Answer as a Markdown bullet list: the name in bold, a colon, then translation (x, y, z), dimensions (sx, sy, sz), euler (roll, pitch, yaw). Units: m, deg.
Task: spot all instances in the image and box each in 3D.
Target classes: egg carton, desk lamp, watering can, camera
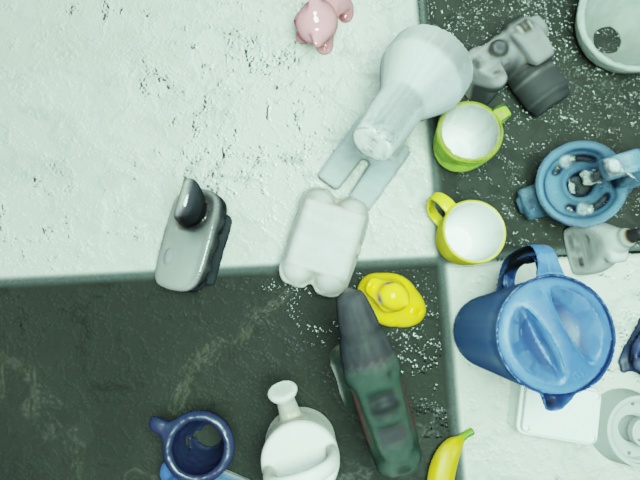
- **egg carton**: translation (0.008, 0.003, 0.828), dimensions (0.107, 0.069, 0.150), euler (16, 82, 0)
- **desk lamp**: translation (0.099, -0.160, 0.781), dimensions (0.118, 0.213, 0.203), euler (34, 82, 2)
- **watering can**: translation (-0.029, 0.270, 0.727), dimensions (0.101, 0.194, 0.173), euler (-37, 85, -7)
- **camera**: translation (0.302, -0.251, 0.860), dimensions (0.143, 0.101, 0.137), euler (-34, 85, -6)

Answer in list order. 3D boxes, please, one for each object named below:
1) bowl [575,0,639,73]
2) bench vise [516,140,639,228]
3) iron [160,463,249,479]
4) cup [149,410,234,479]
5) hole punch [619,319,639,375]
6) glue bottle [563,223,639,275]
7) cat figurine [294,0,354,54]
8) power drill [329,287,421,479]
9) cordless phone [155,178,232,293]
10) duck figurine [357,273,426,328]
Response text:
- **bowl**: translation (0.467, -0.328, 0.892), dimensions (0.167, 0.074, 0.167), euler (0, 82, -3)
- **bench vise**: translation (0.394, -0.101, 0.784), dimensions (0.207, 0.219, 0.121), euler (-35, 85, -6)
- **iron**: translation (-0.108, 0.383, 0.734), dimensions (0.258, 0.141, 0.119), euler (20, 82, 0)
- **cup**: translation (-0.169, 0.265, 0.771), dimensions (0.117, 0.095, 0.092), euler (26, 82, 1)
- **hole punch**: translation (0.505, 0.162, 0.819), dimensions (0.101, 0.091, 0.109), euler (32, 82, 2)
- **glue bottle**: translation (0.397, 0.005, 0.794), dimensions (0.037, 0.173, 0.078), euler (-9, 83, -3)
- **cat figurine**: translation (0.004, -0.337, 0.849), dimensions (0.067, 0.117, 0.128), euler (27, 82, 1)
- **power drill**: translation (0.061, 0.176, 0.737), dimensions (0.075, 0.208, 0.229), euler (-18, 83, -5)
- **cordless phone**: translation (-0.181, -0.006, 0.761), dimensions (0.094, 0.185, 0.148), euler (10, 82, -1)
- **duck figurine**: translation (0.105, 0.084, 0.813), dimensions (0.104, 0.086, 0.077), euler (29, 82, 2)
